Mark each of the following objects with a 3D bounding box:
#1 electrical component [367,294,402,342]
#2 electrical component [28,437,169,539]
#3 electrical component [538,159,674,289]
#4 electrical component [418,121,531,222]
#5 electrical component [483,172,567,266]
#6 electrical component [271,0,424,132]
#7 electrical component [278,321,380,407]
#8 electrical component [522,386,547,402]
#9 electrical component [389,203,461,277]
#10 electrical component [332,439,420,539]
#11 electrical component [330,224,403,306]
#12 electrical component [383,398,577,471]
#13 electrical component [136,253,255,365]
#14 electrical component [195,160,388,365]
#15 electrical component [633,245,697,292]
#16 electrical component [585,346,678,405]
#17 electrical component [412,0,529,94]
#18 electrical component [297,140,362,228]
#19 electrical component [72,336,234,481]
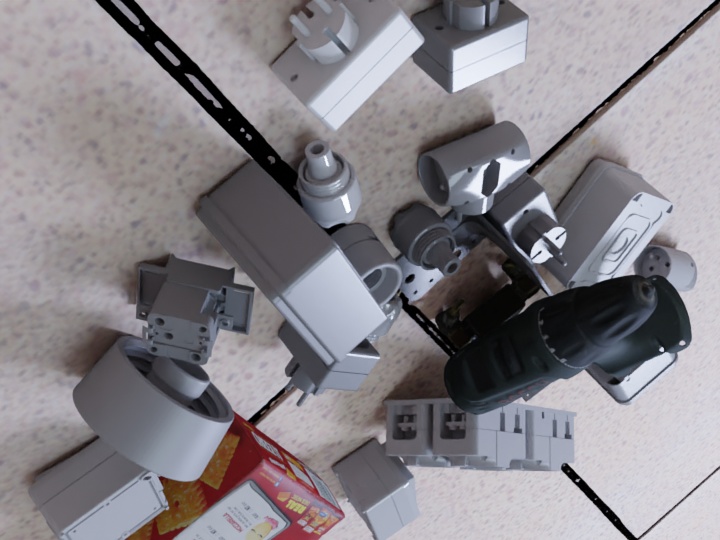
[{"bbox_3d":[0.009,0.044,0.897,0.035,0.035,0.061,0,130,-42],"label":"electrical component"},{"bbox_3d":[-0.196,0.169,0.826,0.096,0.061,0.061,-35,145,-21],"label":"electrical component"},{"bbox_3d":[0.219,-0.038,0.981,0.078,0.057,0.113,11,120,-47],"label":"electrical component"},{"bbox_3d":[0.088,-0.070,0.841,0.077,0.043,0.079,-24,141,-22],"label":"electrical component"},{"bbox_3d":[0.148,-0.032,0.908,0.047,0.075,0.083,-39,144,-2],"label":"electrical component"},{"bbox_3d":[-0.017,-0.143,0.666,0.083,0.047,0.076,-45,145,6],"label":"electrical component"},{"bbox_3d":[-0.035,0.074,0.863,0.047,0.065,0.076,12,120,-48],"label":"electrical component"},{"bbox_3d":[0.150,0.085,1.040,0.042,0.081,0.063,-35,166,-7],"label":"electrical component"},{"bbox_3d":[0.055,-0.020,0.848,0.043,0.062,0.043,-24,140,-22],"label":"electrical component"},{"bbox_3d":[0.021,0.221,1.071,0.061,0.061,0.096,-32,143,-11],"label":"electrical component"},{"bbox_3d":[0.000,0.000,0.832,0.055,0.047,0.055,-24,141,-21],"label":"electrical component"},{"bbox_3d":[0.121,0.164,1.053,0.186,0.105,0.060,15,72,-49],"label":"electrical component"},{"bbox_3d":[-0.116,0.028,0.732,0.081,0.063,0.042,12,131,2],"label":"electrical component"},{"bbox_3d":[-0.046,-0.004,0.735,0.056,0.108,0.108,-41,144,-4],"label":"electrical component"},{"bbox_3d":[0.327,-0.001,1.129,0.081,0.043,0.043,8,122,-46],"label":"electrical component"},{"bbox_3d":[0.253,0.071,1.079,0.078,0.113,0.057,-41,141,0],"label":"electrical component"},{"bbox_3d":[0.074,-0.170,0.721,0.066,0.047,0.076,-26,141,-19],"label":"electrical component"},{"bbox_3d":[-0.023,-0.063,0.749,0.043,0.043,0.062,-32,142,-12],"label":"electrical component"},{"bbox_3d":[-0.139,0.090,0.755,0.060,0.108,0.108,-53,143,6],"label":"electrical component"}]
